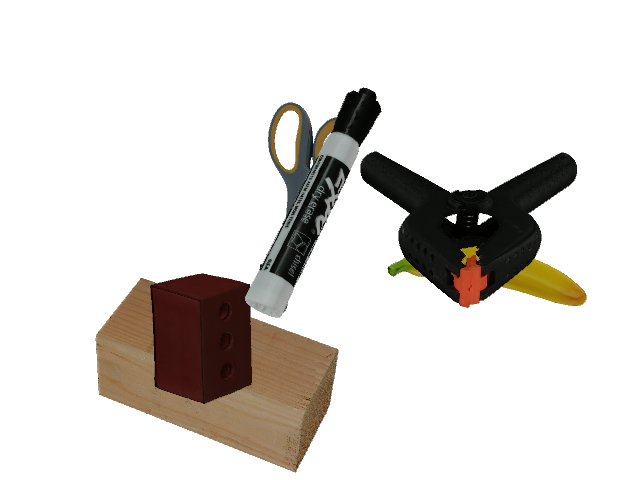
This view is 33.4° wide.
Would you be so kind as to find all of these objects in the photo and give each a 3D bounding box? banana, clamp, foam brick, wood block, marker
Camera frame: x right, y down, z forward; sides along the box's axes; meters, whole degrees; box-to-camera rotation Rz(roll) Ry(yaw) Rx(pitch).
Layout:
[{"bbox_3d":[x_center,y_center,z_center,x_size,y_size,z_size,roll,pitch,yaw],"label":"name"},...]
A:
[{"bbox_3d":[0.171,0.034,1.091,0.198,0.037,0.069,7,36,11],"label":"banana"},{"bbox_3d":[0.094,-0.018,0.751,0.165,0.036,0.209,3,27,13],"label":"clamp"},{"bbox_3d":[-0.084,0.068,0.762,0.051,0.078,0.052,10,17,39],"label":"foam brick"},{"bbox_3d":[-0.097,0.124,1.006,0.206,0.090,0.090,19,44,13],"label":"wood block"},{"bbox_3d":[-0.002,-0.021,0.507,0.020,0.121,0.020,24,-17,7],"label":"marker"}]

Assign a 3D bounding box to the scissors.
[{"bbox_3d":[-0.005,-0.034,1.023,0.096,0.202,0.016,-7,-3,4],"label":"scissors"}]
